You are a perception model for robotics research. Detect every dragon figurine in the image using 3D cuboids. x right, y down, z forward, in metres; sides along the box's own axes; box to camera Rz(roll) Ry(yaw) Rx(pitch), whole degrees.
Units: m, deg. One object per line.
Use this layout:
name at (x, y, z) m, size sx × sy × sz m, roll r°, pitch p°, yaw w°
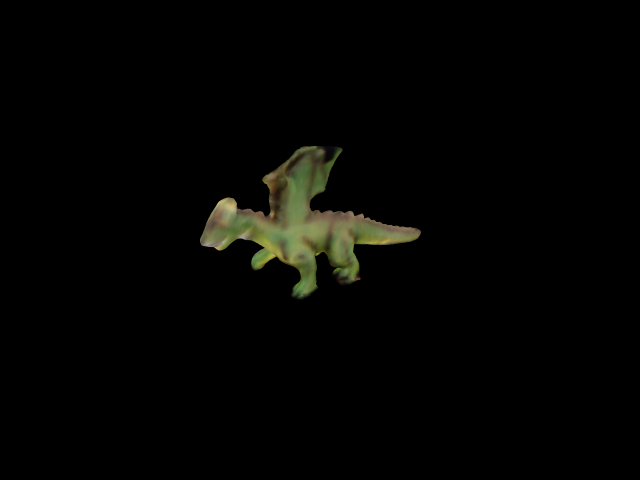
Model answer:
dragon figurine at (0.003, -0.043, 0.850) m, size 0.413 × 0.237 × 0.124 m, roll -18°, pitch 42°, yaw -22°
